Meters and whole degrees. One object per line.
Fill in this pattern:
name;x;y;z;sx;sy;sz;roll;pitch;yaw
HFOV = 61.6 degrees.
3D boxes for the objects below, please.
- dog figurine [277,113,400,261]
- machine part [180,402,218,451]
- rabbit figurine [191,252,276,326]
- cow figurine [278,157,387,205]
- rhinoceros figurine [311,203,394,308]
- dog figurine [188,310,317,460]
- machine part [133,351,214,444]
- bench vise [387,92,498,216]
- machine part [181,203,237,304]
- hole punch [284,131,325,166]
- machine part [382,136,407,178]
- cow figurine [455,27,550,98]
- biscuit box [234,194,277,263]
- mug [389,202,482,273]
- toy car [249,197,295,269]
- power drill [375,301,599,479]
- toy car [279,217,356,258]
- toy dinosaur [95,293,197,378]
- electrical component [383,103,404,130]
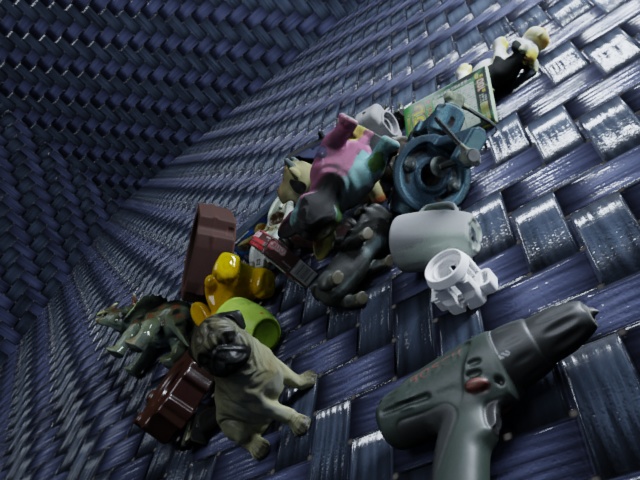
dog figurine;0.024;-0.081;0.845;0.219;0.108;0.191;-58;-1;8
machine part;-0.163;0.269;0.834;0.139;0.039;0.084;-39;16;16
rabbit figurine;-0.182;0.127;1.008;0.162;0.122;0.173;-21;51;47
cow figurine;0.013;-0.104;0.975;0.195;0.127;0.085;-15;8;16
rhinoceros figurine;0.060;0.024;0.843;0.190;0.073;0.112;-57;16;-22
dog figurine;-0.120;0.185;0.713;0.172;0.190;0.121;-38;25;19
machine part;-0.239;0.256;0.910;0.179;0.056;0.179;-47;12;14
bench vise;0.187;-0.128;0.793;0.223;0.129;0.240;-54;7;-4
machine part;-0.247;0.030;1.193;0.201;0.087;0.201;-133;55;-70
hole punch;0.002;-0.143;1.136;0.116;0.142;0.092;-32;49;-5
machine part;0.114;-0.156;1.030;0.079;0.079;0.243;-51;24;-14
cow figurine;0.323;-0.302;0.945;0.167;0.068;0.098;-30;33;36
biscuit box;-0.116;-0.041;1.230;0.202;0.059;0.063;-42;24;7
mug;0.163;-0.008;0.723;0.107;0.080;0.109;-6;39;39
toy car;-0.088;-0.021;1.112;0.074;0.056;0.202;-15;41;43
power drill;0.146;0.165;0.460;0.232;0.086;0.207;-32;30;29
toy car;-0.002;-0.003;0.997;0.089;0.053;0.202;-32;18;-26
toy dinosaur;-0.340;0.186;1.165;0.405;0.131;0.192;-13;39;40
electrical component;0.151;-0.258;1.174;0.078;0.045;0.102;-49;24;-14
